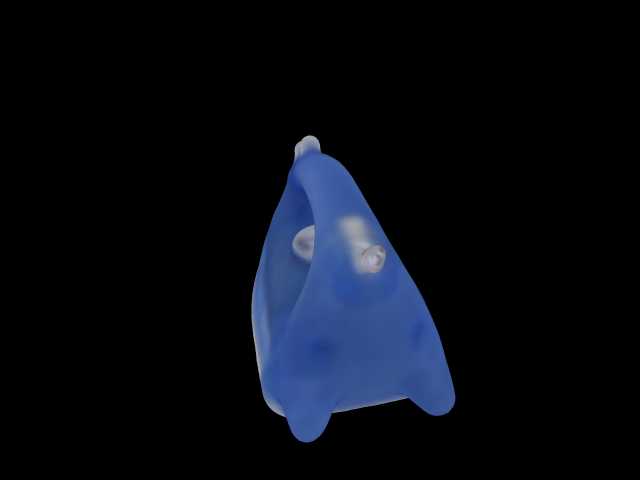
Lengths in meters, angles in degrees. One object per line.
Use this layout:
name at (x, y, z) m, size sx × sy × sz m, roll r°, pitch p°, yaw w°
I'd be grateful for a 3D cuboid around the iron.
iron at (0.004, 0.001, 0.400) m, size 0.119 × 0.141 × 0.257 m, roll -8°, pitch 35°, yaw -11°
